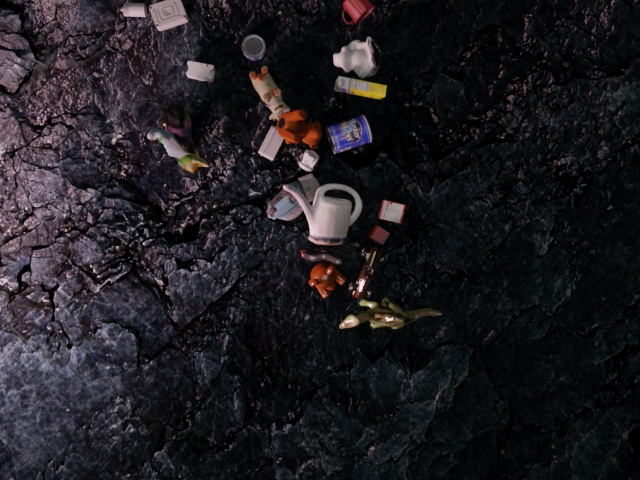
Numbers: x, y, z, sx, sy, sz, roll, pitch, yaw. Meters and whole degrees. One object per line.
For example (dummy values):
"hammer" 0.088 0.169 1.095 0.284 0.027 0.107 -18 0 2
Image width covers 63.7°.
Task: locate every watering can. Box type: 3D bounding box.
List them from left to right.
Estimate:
"watering can" 0.006 -0.091 1.811 0.348 0.105 0.223 2 100 -36

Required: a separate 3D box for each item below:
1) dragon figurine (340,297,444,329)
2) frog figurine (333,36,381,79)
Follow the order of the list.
"dragon figurine" 0.271 0.280 1.840 0.410 0.243 0.122 -3 92 -4
"frog figurine" 0.134 -0.643 1.843 0.158 0.125 0.136 -11 108 31
